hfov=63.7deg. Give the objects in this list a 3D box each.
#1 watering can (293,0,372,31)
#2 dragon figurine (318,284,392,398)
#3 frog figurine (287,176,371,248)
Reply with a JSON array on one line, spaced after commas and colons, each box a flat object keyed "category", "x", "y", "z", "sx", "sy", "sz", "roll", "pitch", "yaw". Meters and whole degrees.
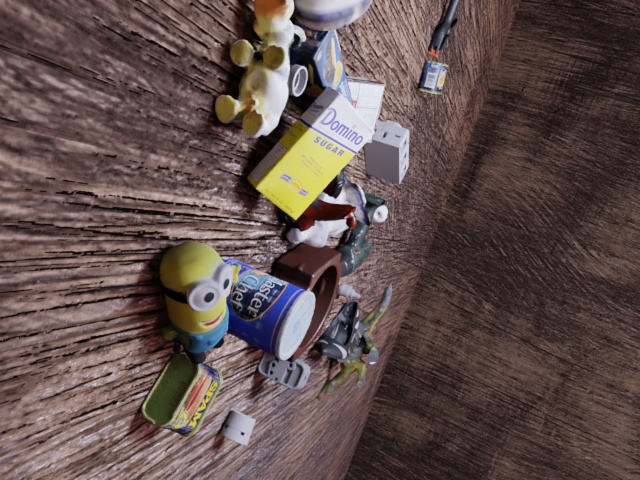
[{"category": "watering can", "x": 0.039, "y": -0.404, "z": 0.634, "sx": 0.355, "sy": 0.104, "sz": 0.219, "roll": -56, "pitch": 158, "yaw": -34}, {"category": "dragon figurine", "x": 0.114, "y": 0.329, "z": 1.655, "sx": 0.414, "sy": 0.122, "sz": 0.241, "roll": -60, "pitch": -175, "yaw": -12}, {"category": "frog figurine", "x": 0.003, "y": -0.049, "z": 0.970, "sx": 0.160, "sy": 0.124, "sz": 0.135, "roll": -27, "pitch": 160, "yaw": -8}]
